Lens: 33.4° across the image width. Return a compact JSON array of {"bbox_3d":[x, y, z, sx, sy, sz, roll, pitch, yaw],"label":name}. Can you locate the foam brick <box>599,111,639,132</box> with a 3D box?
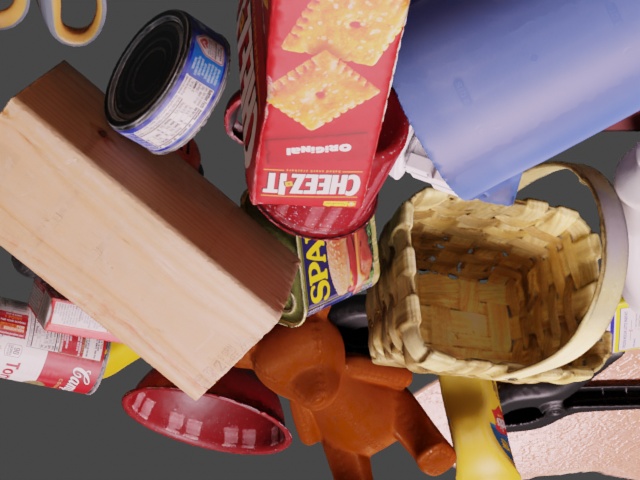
[{"bbox_3d":[0.209,-0.108,0.722,0.078,0.053,0.051,-2,144,-9],"label":"foam brick"}]

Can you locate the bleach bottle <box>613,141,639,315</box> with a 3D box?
[{"bbox_3d":[0.260,-0.015,0.804,0.103,0.068,0.250,-21,154,15],"label":"bleach bottle"}]

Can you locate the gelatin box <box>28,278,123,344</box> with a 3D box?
[{"bbox_3d":[-0.190,0.055,0.859,0.073,0.089,0.030,13,94,-25],"label":"gelatin box"}]

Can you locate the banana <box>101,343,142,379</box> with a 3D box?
[{"bbox_3d":[-0.135,0.082,0.938,0.198,0.037,0.069,-19,140,16],"label":"banana"}]

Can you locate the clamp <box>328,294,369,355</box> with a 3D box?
[{"bbox_3d":[0.016,0.096,0.981,0.172,0.039,0.120,-15,144,18],"label":"clamp"}]

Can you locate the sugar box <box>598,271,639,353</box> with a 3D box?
[{"bbox_3d":[0.287,0.062,0.975,0.176,0.048,0.093,-8,144,8],"label":"sugar box"}]

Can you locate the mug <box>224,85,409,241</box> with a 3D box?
[{"bbox_3d":[-0.004,-0.064,0.677,0.117,0.093,0.082,25,144,-3],"label":"mug"}]

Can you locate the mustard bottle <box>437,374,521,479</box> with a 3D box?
[{"bbox_3d":[0.145,0.176,0.980,0.058,0.191,0.096,-15,143,11],"label":"mustard bottle"}]

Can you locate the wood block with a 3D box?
[{"bbox_3d":[-0.122,-0.007,0.690,0.206,0.090,0.090,41,114,-10],"label":"wood block"}]

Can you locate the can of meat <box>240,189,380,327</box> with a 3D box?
[{"bbox_3d":[-0.005,0.001,0.780,0.083,0.058,0.102,-22,114,-40],"label":"can of meat"}]

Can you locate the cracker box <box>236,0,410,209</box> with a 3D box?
[{"bbox_3d":[-0.002,-0.144,0.544,0.072,0.164,0.214,1,143,-8],"label":"cracker box"}]

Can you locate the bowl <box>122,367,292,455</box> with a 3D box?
[{"bbox_3d":[-0.100,0.147,0.997,0.162,0.055,0.162,10,151,5],"label":"bowl"}]

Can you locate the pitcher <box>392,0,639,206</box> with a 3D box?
[{"bbox_3d":[0.157,-0.139,0.623,0.243,0.145,0.149,-26,152,19],"label":"pitcher"}]

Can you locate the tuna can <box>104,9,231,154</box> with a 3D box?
[{"bbox_3d":[-0.095,-0.098,0.658,0.086,0.086,0.033,-33,135,31],"label":"tuna can"}]

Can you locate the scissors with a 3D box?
[{"bbox_3d":[-0.173,-0.182,0.590,0.096,0.016,0.202,-8,144,1],"label":"scissors"}]

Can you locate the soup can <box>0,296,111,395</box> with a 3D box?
[{"bbox_3d":[-0.237,0.089,0.906,0.102,0.068,0.069,16,138,-27],"label":"soup can"}]

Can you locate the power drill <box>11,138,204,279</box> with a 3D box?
[{"bbox_3d":[-0.116,0.005,0.819,0.185,0.057,0.187,-31,137,29],"label":"power drill"}]

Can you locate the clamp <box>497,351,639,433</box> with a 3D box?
[{"bbox_3d":[0.251,0.166,1.116,0.210,0.036,0.164,-26,140,28],"label":"clamp"}]
